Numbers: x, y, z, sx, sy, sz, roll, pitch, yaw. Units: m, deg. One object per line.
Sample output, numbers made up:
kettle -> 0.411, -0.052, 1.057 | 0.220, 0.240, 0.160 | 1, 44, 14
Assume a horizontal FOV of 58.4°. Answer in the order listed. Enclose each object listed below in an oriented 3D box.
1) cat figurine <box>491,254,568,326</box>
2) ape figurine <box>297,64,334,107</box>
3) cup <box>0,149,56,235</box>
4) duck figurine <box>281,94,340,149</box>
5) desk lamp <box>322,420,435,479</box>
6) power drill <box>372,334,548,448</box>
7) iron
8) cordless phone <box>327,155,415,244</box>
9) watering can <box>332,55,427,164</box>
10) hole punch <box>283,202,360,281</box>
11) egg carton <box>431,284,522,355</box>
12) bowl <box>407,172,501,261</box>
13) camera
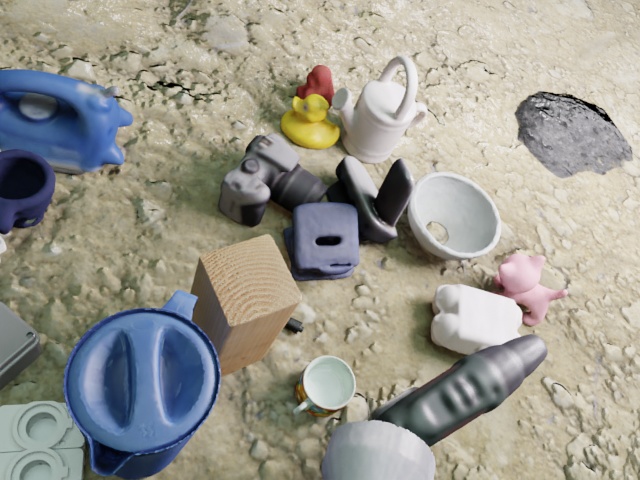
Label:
cat figurine -> 0.335, 0.070, 0.927 | 0.128, 0.117, 0.067 | 28, 55, -2
ape figurine -> -0.004, -0.277, 1.025 | 0.076, 0.092, 0.078 | 34, 55, 2
cup -> -0.393, -0.045, 0.746 | 0.092, 0.095, 0.117 | 7, 59, -16
duck figurine -> -0.010, -0.211, 0.988 | 0.104, 0.086, 0.077 | 22, 56, -6
desk lamp -> 0.026, 0.316, 0.612 | 0.118, 0.213, 0.203 | 28, 55, -2
power drill -> 0.157, 0.206, 0.727 | 0.230, 0.208, 0.075 | -23, 70, -29
iron -> -0.400, -0.187, 0.799 | 0.259, 0.141, 0.118 | 8, 58, -15
cordless phone -> 0.090, -0.088, 0.891 | 0.094, 0.185, 0.147 | -15, 67, -26
watering can -> 0.106, -0.224, 0.971 | 0.173, 0.194, 0.101 | -25, 71, -30
hole punch -> 0.008, 0.003, 0.864 | 0.109, 0.091, 0.101 | -3, 62, -21
egg carton -> 0.242, 0.131, 0.886 | 0.150, 0.069, 0.107 | 16, 57, -11
bowl -> 0.214, -0.029, 0.968 | 0.168, 0.074, 0.167 | 9, 58, -15
camera -> -0.064, -0.087, 0.886 | 0.137, 0.100, 0.143 | 32, 55, 1
